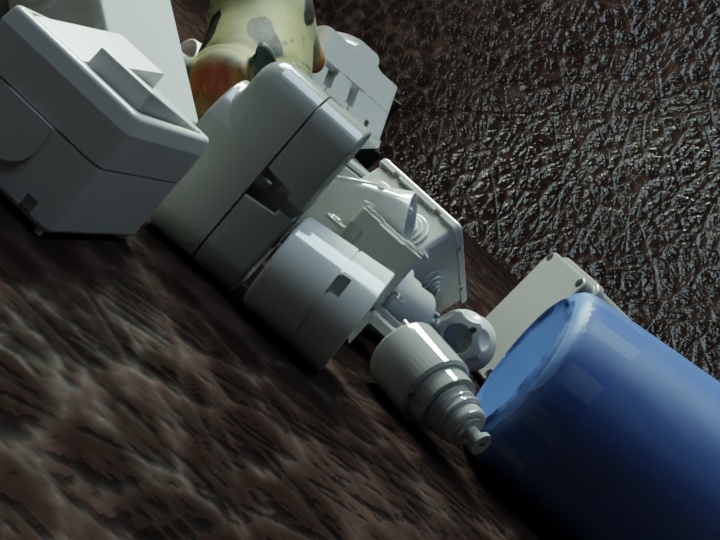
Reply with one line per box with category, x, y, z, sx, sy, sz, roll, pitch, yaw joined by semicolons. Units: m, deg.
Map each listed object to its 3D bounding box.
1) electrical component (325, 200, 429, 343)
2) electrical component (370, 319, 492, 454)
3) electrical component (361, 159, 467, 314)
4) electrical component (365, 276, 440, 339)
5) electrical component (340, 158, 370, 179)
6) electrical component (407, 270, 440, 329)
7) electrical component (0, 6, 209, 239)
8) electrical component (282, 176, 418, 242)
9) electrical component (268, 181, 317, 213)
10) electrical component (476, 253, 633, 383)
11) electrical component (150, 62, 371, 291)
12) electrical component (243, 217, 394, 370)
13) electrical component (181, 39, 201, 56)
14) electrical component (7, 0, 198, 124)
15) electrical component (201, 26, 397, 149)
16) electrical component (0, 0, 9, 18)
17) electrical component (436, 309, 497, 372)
electrical component;0.000;0.000;0.596;0.081;0.063;0.042;42;8;0
electrical component;0.037;0.060;0.530;0.040;0.040;0.078;33;12;-49
electrical component;0.029;-0.016;0.771;0.099;0.048;0.099;45;-20;33
electrical component;0.010;0.015;0.644;0.078;0.040;0.040;35;10;-26
electrical component;-0.040;-0.071;0.799;0.096;0.061;0.061;34;10;-44
electrical component;0.021;0.015;0.705;0.078;0.040;0.040;38;8;-23
electrical component;-0.101;-0.054;0.405;0.062;0.061;0.096;43;8;7
electrical component;-0.004;-0.033;0.660;0.077;0.044;0.079;11;4;11
electrical component;-0.059;-0.038;0.576;0.055;0.047;0.055;41;8;-7
electrical component;0.141;0.050;0.825;0.057;0.113;0.078;41;7;-22
electrical component;-0.048;-0.046;0.491;0.059;0.095;0.053;41;8;-2
electrical component;-0.020;0.009;0.485;0.047;0.055;0.055;38;8;0
electrical component;-0.116;-0.174;0.934;0.077;0.079;0.044;35;18;-39
electrical component;-0.126;-0.112;0.523;0.100;0.048;0.099;8;68;-76
electrical component;-0.057;-0.142;0.851;0.150;0.061;0.089;4;-22;43
electrical component;-0.170;-0.126;0.556;0.040;0.040;0.046;46;4;28
electrical component;0.076;0.051;0.760;0.043;0.043;0.062;44;7;20
